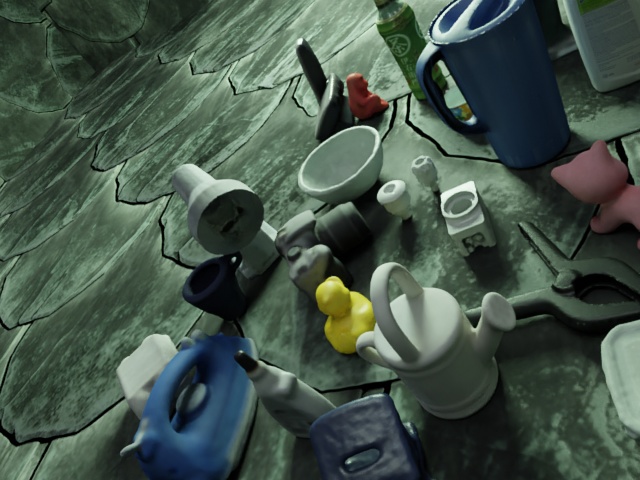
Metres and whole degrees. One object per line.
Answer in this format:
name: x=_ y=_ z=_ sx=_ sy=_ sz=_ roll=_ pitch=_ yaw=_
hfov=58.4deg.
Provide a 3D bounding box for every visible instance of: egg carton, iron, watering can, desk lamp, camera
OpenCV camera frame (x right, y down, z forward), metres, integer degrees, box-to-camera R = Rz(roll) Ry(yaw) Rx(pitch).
egg carton: x=-0.264 y=0.219 z=0.918 sx=0.107 sy=0.070 sz=0.149 roll=-45 pitch=35 yaw=-9
iron: x=-0.171 y=0.211 z=0.779 sx=0.118 sy=0.142 sz=0.258 roll=-14 pitch=42 yaw=31
watering can: x=0.114 y=0.096 z=0.602 sx=0.172 sy=0.195 sz=0.100 roll=-30 pitch=36 yaw=13
desk lamp: x=-0.158 y=-0.032 z=0.978 sx=0.118 sy=0.214 sz=0.202 roll=-44 pitch=35 yaw=-7
camera: x=0.008 y=0.003 z=0.887 sx=0.137 sy=0.101 sz=0.143 roll=-34 pitch=35 yaw=7

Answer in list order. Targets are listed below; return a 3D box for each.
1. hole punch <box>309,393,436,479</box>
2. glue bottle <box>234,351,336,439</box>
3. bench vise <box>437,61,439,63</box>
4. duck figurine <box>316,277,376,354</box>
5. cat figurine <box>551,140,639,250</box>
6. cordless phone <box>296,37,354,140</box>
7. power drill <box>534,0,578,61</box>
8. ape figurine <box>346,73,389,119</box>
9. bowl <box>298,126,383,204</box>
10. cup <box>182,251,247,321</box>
hole punch: x=0.053 y=0.229 z=0.599 sx=0.108 sy=0.091 sz=0.101 roll=-29 pitch=36 yaw=15
glue bottle: x=-0.044 y=0.179 z=0.671 sx=0.078 sy=0.174 sz=0.037 roll=-11 pitch=43 yaw=34
bench vise: x=0.271 y=-0.408 z=1.006 sx=0.121 sy=0.220 sz=0.208 roll=17 pitch=62 yaw=50
duck figurine: x=0.027 y=0.096 z=0.778 sx=0.077 sy=0.086 sz=0.104 roll=-26 pitch=37 yaw=18
cat figurine: x=0.333 y=-0.058 z=0.644 sx=0.067 sy=0.118 sz=0.127 roll=-45 pitch=35 yaw=-9
cordless phone: x=-0.008 y=-0.313 z=1.184 sx=0.094 sy=0.186 sz=0.147 roll=-23 pitch=38 yaw=21
power drill: x=0.374 y=-0.407 z=0.920 sx=0.229 sy=0.209 sz=0.075 roll=-24 pitch=37 yaw=20
ape figurine: x=0.086 y=-0.299 z=1.165 sx=0.076 sy=0.092 sz=0.077 roll=-24 pitch=37 yaw=20
bowl: x=0.048 y=-0.120 z=1.012 sx=0.167 sy=0.075 sz=0.167 roll=-24 pitch=37 yaw=20
cup: x=-0.157 y=0.080 z=0.956 sx=0.118 sy=0.095 sz=0.091 roll=-49 pitch=36 yaw=-14
